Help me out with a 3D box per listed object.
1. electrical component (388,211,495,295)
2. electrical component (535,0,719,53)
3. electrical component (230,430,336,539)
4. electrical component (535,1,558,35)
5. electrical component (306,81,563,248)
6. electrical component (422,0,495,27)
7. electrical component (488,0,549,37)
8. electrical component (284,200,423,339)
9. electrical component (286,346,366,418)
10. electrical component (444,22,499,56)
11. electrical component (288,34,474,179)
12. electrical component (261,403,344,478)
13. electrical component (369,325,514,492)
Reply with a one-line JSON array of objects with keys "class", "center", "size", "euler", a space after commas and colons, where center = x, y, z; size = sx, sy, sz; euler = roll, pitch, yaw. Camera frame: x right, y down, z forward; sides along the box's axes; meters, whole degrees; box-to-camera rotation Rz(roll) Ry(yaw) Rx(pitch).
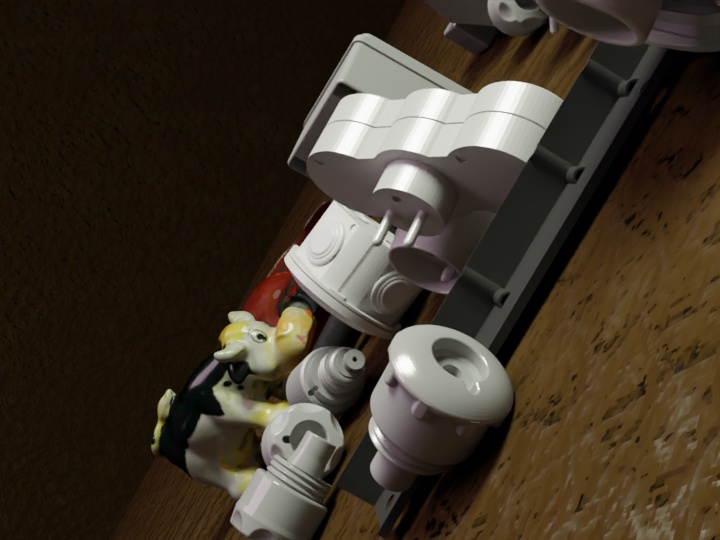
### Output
[{"class": "electrical component", "center": [0.044, -0.026, 0.567], "size": [0.077, 0.043, 0.079], "euler": [-63, 8, -23]}, {"class": "electrical component", "center": [0.090, -0.111, 0.363], "size": [0.108, 0.108, 0.060], "euler": [-147, 81, -83]}, {"class": "electrical component", "center": [-0.035, 0.114, 0.555], "size": [0.062, 0.043, 0.043], "euler": [-60, 7, -9]}, {"class": "electrical component", "center": [0.116, -0.174, 0.607], "size": [0.043, 0.077, 0.079], "euler": [-15, -77, -48]}, {"class": "electrical component", "center": [0.029, -0.040, 0.498], "size": [0.138, 0.052, 0.073], "euler": [4, 57, 43]}, {"class": "electrical component", "center": [0.109, -0.260, 0.884], "size": [0.108, 0.056, 0.109], "euler": [-60, 30, -1]}, {"class": "electrical component", "center": [0.110, -0.185, 0.755], "size": [0.043, 0.043, 0.062], "euler": [-60, 6, -4]}, {"class": "electrical component", "center": [0.000, 0.000, 0.632], "size": [0.051, 0.080, 0.080], "euler": [-53, 8, 9]}, {"class": "electrical component", "center": [-0.016, 0.064, 0.636], "size": [0.040, 0.040, 0.078], "euler": [-64, 8, -29]}, {"class": "electrical component", "center": [0.099, -0.250, 0.966], "size": [0.083, 0.076, 0.047], "euler": [-60, 7, -1]}, {"class": "electrical component", "center": [0.019, -0.095, 0.765], "size": [0.108, 0.109, 0.056], "euler": [-50, 14, 53]}, {"class": "electrical component", "center": [-0.035, 0.100, 0.611], "size": [0.043, 0.043, 0.062], "euler": [-62, 6, -20]}, {"class": "electrical component", "center": [0.023, 0.054, 0.391], "size": [0.048, 0.048, 0.062], "euler": [-71, 6, -58]}]
